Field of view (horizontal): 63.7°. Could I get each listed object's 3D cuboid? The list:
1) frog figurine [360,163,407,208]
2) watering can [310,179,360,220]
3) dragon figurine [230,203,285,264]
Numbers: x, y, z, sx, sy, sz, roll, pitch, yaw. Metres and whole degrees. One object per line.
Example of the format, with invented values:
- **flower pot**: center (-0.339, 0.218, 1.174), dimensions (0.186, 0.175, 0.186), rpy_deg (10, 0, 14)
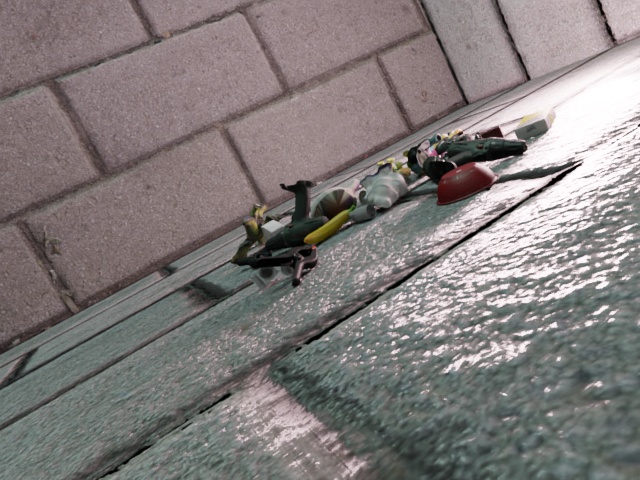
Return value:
- **frog figurine**: center (0.199, -0.139, 1.549), dimensions (0.137, 0.120, 0.163), rpy_deg (-16, 41, 0)
- **watering can**: center (0.005, -0.088, 1.750), dimensions (0.348, 0.103, 0.226), rpy_deg (-40, 10, 0)
- **dragon figurine**: center (-0.251, -0.007, 1.885), dimensions (0.240, 0.123, 0.413), rpy_deg (-60, -10, 15)
